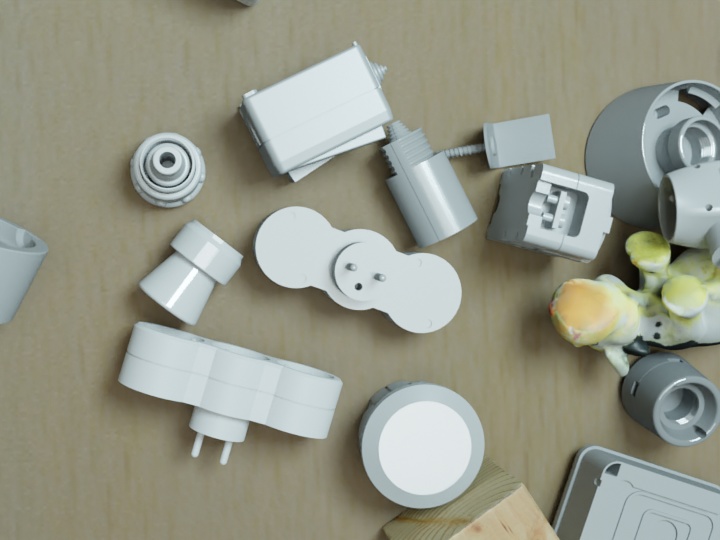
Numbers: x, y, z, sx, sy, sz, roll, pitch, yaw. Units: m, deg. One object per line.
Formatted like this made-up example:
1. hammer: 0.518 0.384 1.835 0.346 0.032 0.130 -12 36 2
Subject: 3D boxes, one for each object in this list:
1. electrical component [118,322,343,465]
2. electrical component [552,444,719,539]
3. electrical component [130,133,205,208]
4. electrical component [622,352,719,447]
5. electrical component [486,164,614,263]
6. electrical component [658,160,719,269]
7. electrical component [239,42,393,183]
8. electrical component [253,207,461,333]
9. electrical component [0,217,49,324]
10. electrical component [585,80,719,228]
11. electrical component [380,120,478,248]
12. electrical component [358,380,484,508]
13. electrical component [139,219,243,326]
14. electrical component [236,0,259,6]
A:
1. electrical component: -0.087 0.087 0.689 0.138 0.052 0.073 17 90 -8
2. electrical component: 0.195 0.173 0.733 0.113 0.057 0.078 19 90 -9
3. electrical component: -0.120 -0.065 0.672 0.048 0.062 0.048 0 88 -10
4. electrical component: 0.213 0.089 0.732 0.055 0.047 0.055 -2 103 -9
5. electrical component: 0.125 -0.036 0.697 0.056 0.089 0.050 15 90 -9
6. electrical component: 0.232 -0.026 0.666 0.077 0.043 0.079 -4 55 1
7. electrical component: -0.022 -0.100 0.686 0.096 0.062 0.061 -27 96 -6
8. electrical component: 0.000 0.000 0.688 0.138 0.074 0.052 20 89 -9
9. electrical component: -0.248 -0.003 0.637 0.108 0.108 0.060 22 95 -9
10. electrical component: 0.213 -0.080 0.733 0.099 0.064 0.099 1 87 -21
11. electrical component: 0.040 -0.060 0.706 0.043 0.043 0.081 -28 96 -6
12. electrical component: 0.038 0.112 0.710 0.080 0.051 0.080 0 93 -8
13. electrical component: -0.107 0.001 0.687 0.045 0.045 0.055 38 87 -8
14. electrical component: -0.096 -0.209 0.673 0.089 0.056 0.050 25 89 -9
